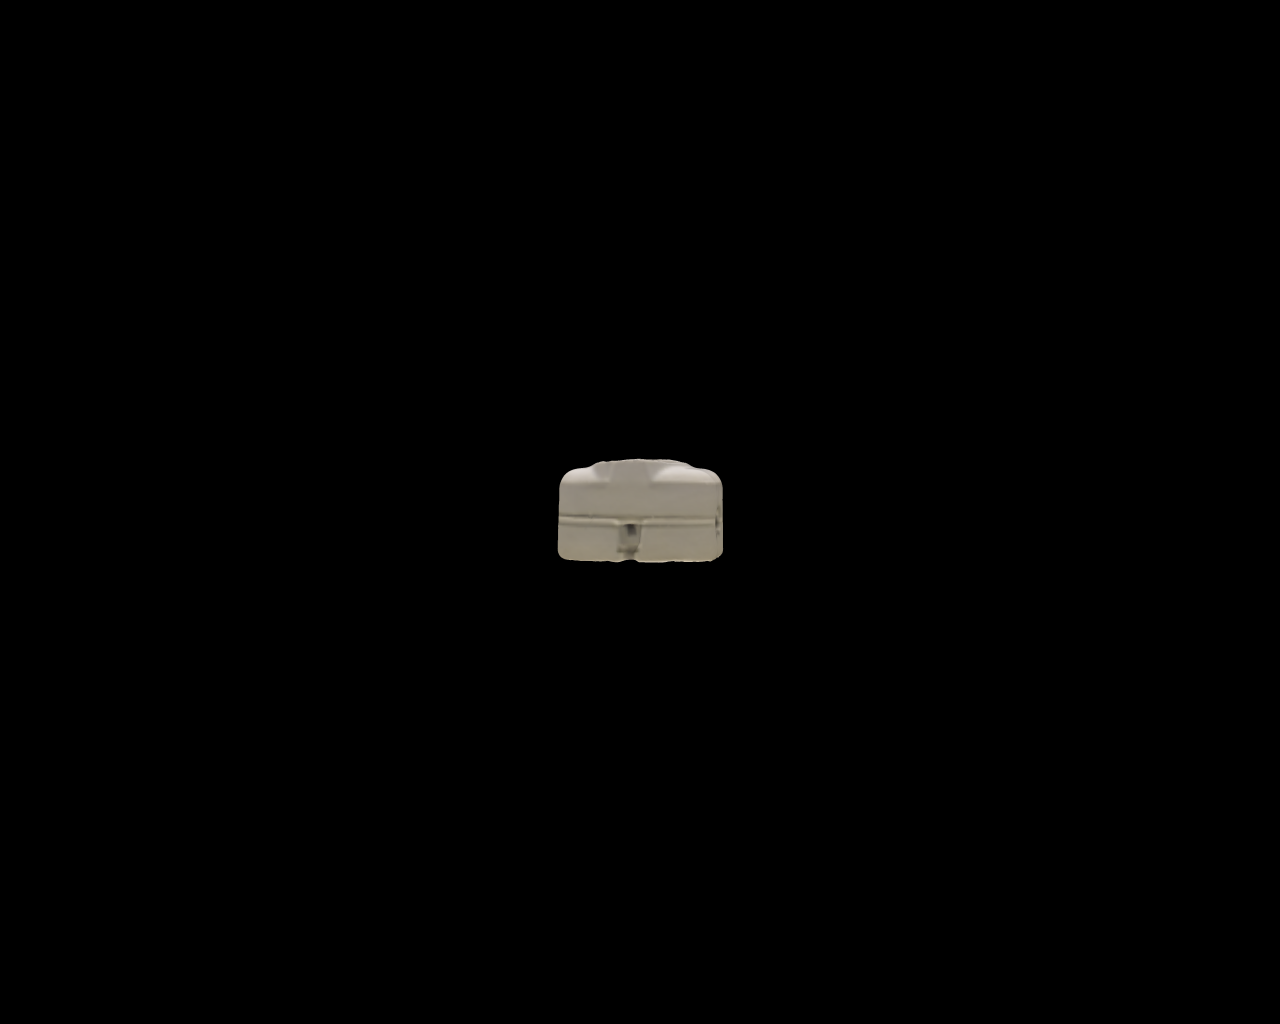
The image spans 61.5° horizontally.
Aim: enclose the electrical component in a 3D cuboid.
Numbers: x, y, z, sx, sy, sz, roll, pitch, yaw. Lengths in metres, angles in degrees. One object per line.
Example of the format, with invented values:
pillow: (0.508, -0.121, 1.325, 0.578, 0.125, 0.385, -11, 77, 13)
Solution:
electrical component: (0.001, -0.003, 0.650, 0.095, 0.059, 0.054, 1, 4, 15)
